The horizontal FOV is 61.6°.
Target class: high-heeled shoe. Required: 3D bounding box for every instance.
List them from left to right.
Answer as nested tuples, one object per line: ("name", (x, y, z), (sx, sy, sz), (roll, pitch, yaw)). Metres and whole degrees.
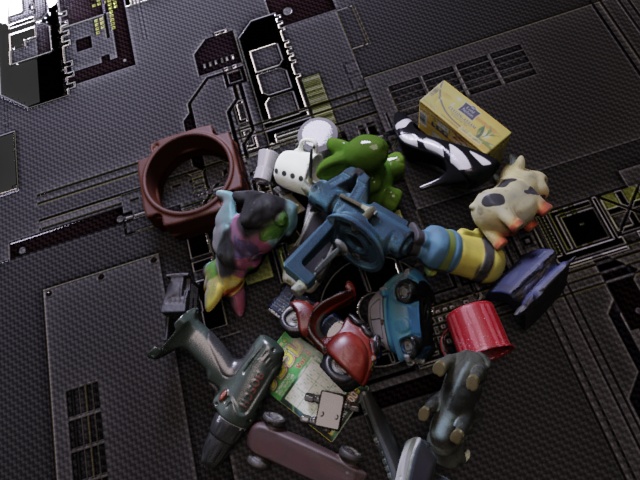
("high-heeled shoe", (0.225, -0.183, 0.997), (0.145, 0.086, 0.249), (-21, 52, 11))

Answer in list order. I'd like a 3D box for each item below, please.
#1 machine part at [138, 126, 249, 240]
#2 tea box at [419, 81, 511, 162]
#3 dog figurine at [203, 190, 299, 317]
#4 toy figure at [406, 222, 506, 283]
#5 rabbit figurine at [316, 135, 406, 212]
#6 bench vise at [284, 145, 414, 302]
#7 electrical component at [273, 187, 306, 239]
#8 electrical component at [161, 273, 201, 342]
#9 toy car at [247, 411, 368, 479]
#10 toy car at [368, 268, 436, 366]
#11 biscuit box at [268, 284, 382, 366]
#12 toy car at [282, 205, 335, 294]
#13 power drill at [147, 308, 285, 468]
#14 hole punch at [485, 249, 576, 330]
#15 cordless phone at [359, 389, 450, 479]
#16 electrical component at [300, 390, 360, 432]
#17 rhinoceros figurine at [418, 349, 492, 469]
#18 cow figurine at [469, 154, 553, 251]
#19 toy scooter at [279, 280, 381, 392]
("machine part", (-0.249, -0.115, 1.065), (0.201, 0.087, 0.201), (-17, 67, 3))
("tea box", (0.270, -0.208, 1.019), (0.068, 0.098, 0.170), (-41, 70, -8))
("dog figurine", (-0.134, 0.028, 0.950), (0.192, 0.108, 0.219), (6, 84, 44))
("toy figure", (0.227, 0.025, 0.909), (0.180, 0.082, 0.089), (13, 48, -21))
("rabbit figurine", (0.081, -0.142, 0.980), (0.159, 0.170, 0.121), (15, 70, 13))
("bench vise", (0.021, -0.010, 0.867), (0.224, 0.128, 0.240), (38, 65, 14))
("electrical component", (-0.076, -0.050, 1.037), (0.102, 0.045, 0.078), (41, 51, 18))
("electrical component", (-0.253, 0.125, 0.972), (0.048, 0.074, 0.119), (-4, 63, 7))
("toy car", (-0.023, 0.347, 0.858), (0.202, 0.053, 0.089), (18, 87, 14))
("toy car", (0.134, 0.131, 0.907), (0.103, 0.109, 0.161), (-7, 77, 31))
("biscuit box", (0.010, 0.157, 0.927), (0.203, 0.059, 0.063), (33, 75, 20))
("toy car", (-0.002, -0.003, 0.954), (0.074, 0.056, 0.202), (22, 67, 5))
("power drill", (-0.186, 0.231, 0.898), (0.207, 0.086, 0.232), (37, 87, 12))
("hole punch", (0.342, 0.071, 0.889), (0.142, 0.115, 0.092), (-39, 60, -9))
("cordless phone", (0.112, 0.303, 0.805), (0.089, 0.146, 0.184), (-22, 68, -11))
("electrical component", (0.017, 0.281, 0.879), (0.094, 0.021, 0.063), (8, 68, 10))
("rhinoceros figurine", (0.203, 0.256, 0.813), (0.073, 0.112, 0.190), (17, 103, 31))
("cow figurine", (0.334, -0.074, 0.940), (0.195, 0.085, 0.127), (-26, 67, -35))
("toy scooter", (0.033, 0.141, 0.859), (0.135, 0.075, 0.184), (-42, 64, -10))
